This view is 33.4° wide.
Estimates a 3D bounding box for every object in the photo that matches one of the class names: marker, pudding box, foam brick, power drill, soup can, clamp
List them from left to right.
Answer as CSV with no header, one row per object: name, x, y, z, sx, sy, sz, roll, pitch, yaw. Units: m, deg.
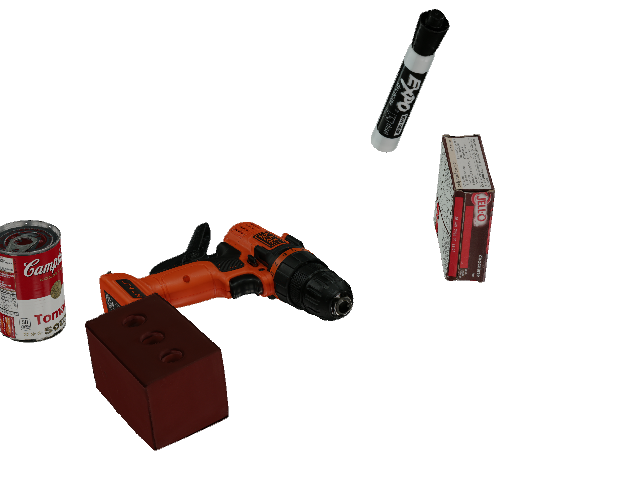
soup can,-0.287,0.041,1.048,0.068,0.102,0.068,2,28,-1
foam brick,-0.099,0.078,0.642,0.052,0.051,0.078,-23,38,-31
clamp,-0.128,0.030,1.212,0.120,0.039,0.171,1,30,30
power drill,-0.086,0.048,0.947,0.187,0.057,0.185,-18,26,-29
marker,0.056,-0.100,0.677,0.020,0.020,0.121,0,-33,-15
pudding box,0.125,-0.030,0.930,0.039,0.090,0.113,1,30,-2
